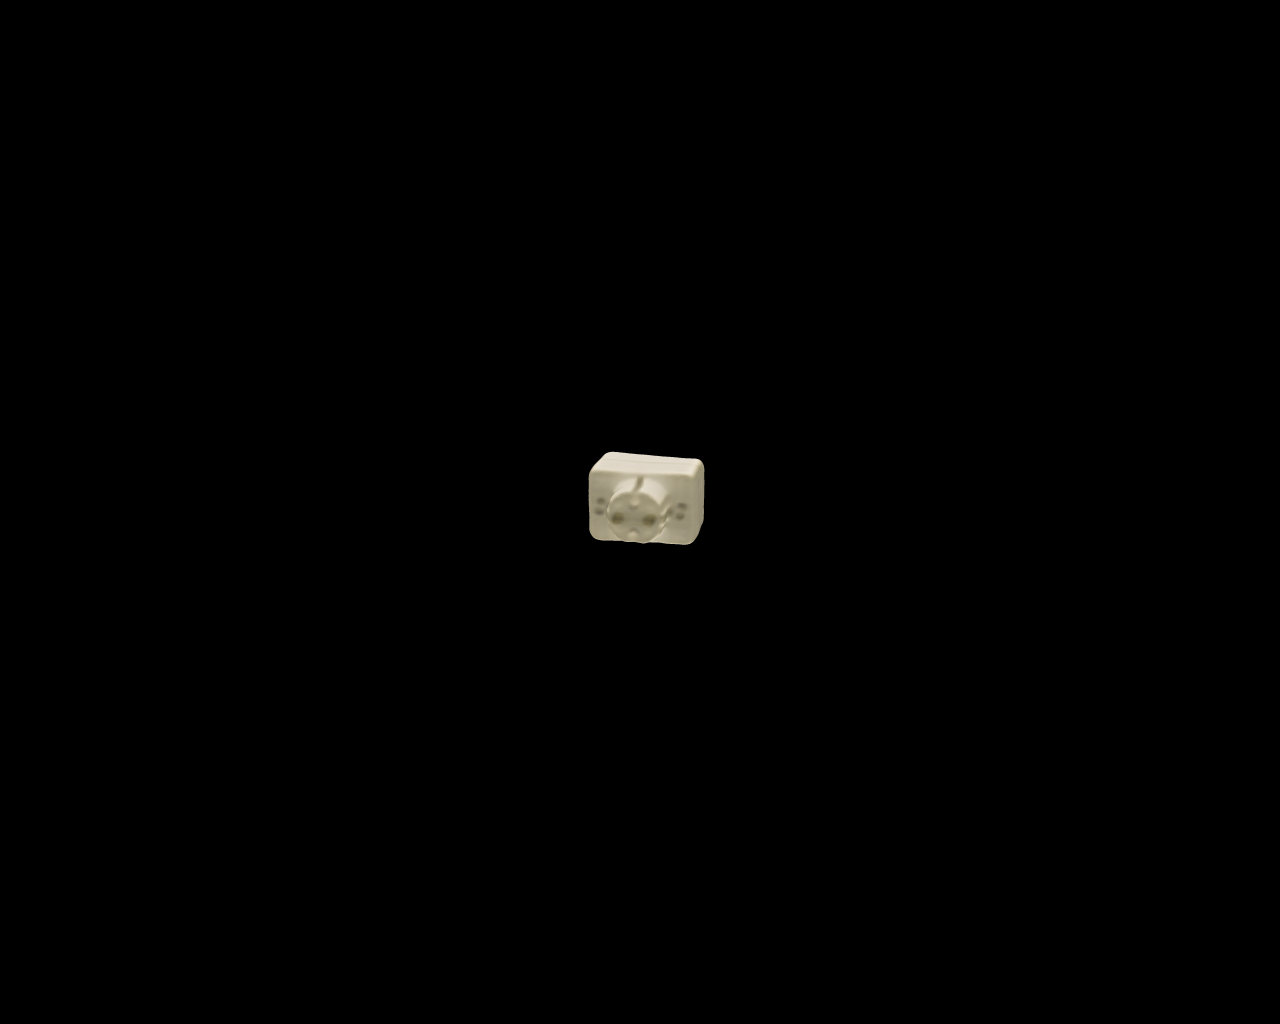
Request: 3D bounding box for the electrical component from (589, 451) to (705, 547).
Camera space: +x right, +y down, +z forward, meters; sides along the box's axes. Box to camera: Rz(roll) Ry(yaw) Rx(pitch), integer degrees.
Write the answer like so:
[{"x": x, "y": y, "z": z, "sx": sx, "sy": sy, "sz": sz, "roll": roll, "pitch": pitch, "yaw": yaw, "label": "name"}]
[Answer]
[{"x": 0.001, "y": -0.003, "z": 0.650, "sx": 0.066, "sy": 0.047, "sz": 0.077, "roll": 4, "pitch": 20, "yaw": 12, "label": "electrical component"}]
